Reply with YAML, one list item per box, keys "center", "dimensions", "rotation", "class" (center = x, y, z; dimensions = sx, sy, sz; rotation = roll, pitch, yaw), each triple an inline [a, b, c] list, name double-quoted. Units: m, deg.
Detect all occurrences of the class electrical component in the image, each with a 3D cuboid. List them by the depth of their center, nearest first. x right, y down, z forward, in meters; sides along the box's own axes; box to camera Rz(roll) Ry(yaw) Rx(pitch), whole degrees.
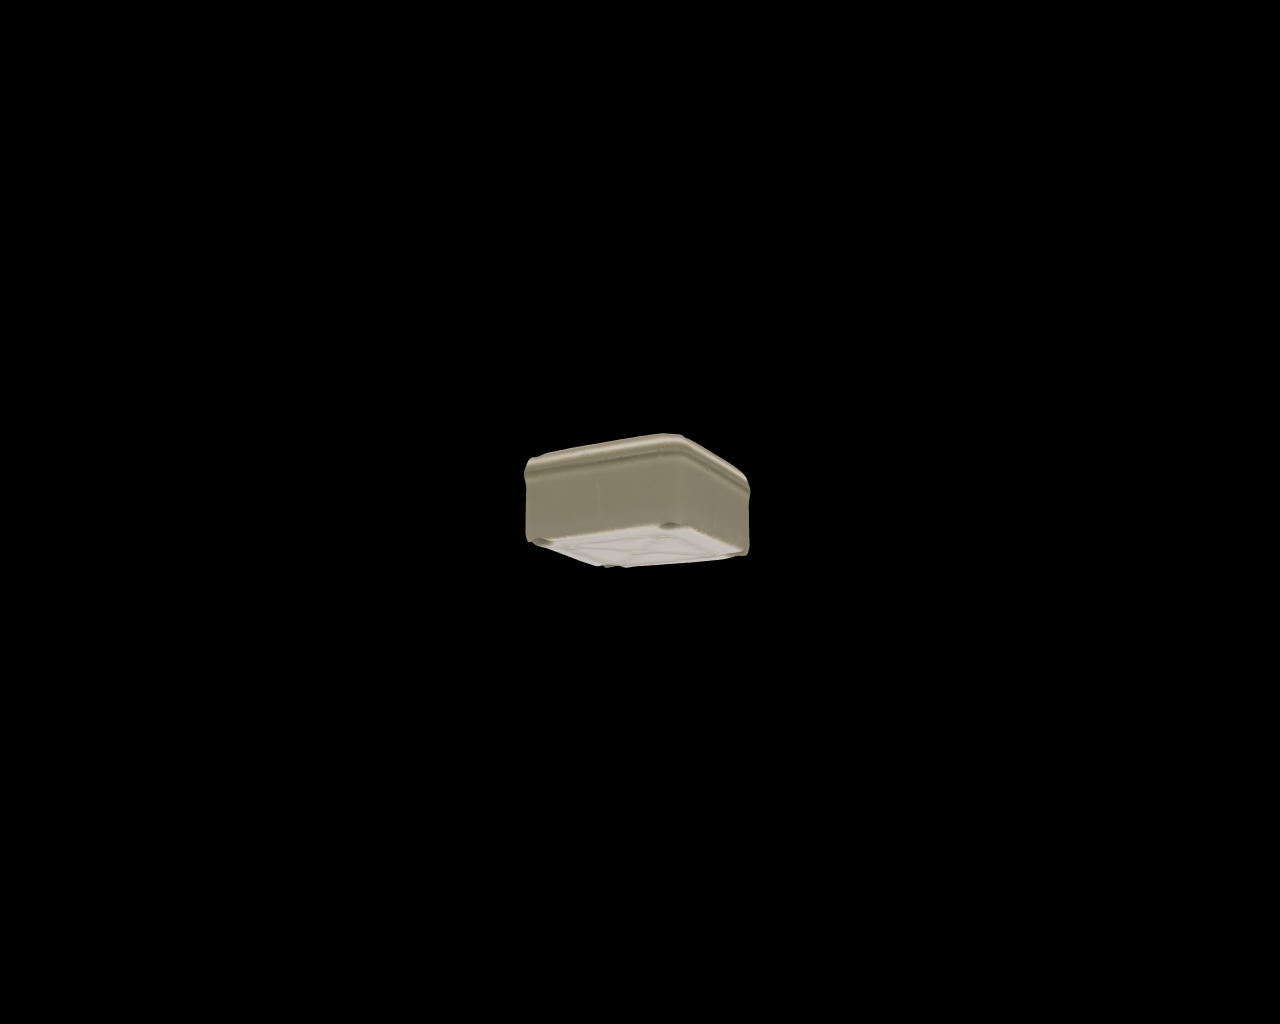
- center: [0.001, -0.003, 0.650]
  dimensions: [0.109, 0.056, 0.108]
  rotation: [-7, -15, 26]
  class: "electrical component"
